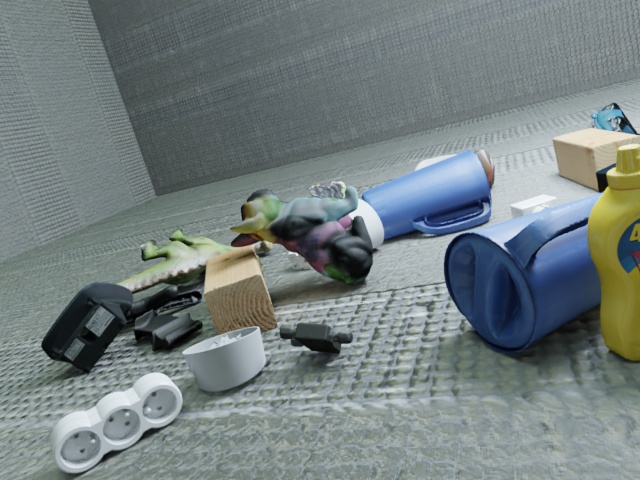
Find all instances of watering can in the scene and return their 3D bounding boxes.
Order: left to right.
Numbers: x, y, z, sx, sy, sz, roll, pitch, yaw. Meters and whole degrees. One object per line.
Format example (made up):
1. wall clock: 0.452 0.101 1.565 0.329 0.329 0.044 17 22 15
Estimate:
1. watering can: 0.274 -0.133 1.199 0.223 0.103 0.352 -5 17 37

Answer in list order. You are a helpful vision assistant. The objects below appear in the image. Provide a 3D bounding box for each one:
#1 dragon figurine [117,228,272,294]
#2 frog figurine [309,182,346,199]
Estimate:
1. dragon figurine: -0.237 0.050 1.079 0.242 0.120 0.416 0 19 25
2. frog figurine: 0.004 -0.066 1.308 0.140 0.123 0.156 -39 -11 -42
